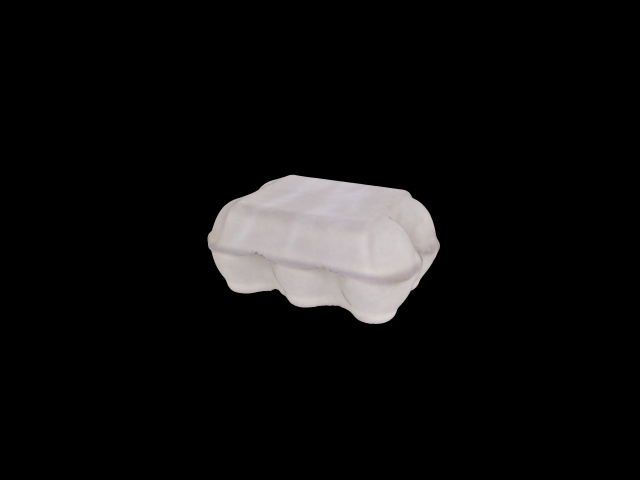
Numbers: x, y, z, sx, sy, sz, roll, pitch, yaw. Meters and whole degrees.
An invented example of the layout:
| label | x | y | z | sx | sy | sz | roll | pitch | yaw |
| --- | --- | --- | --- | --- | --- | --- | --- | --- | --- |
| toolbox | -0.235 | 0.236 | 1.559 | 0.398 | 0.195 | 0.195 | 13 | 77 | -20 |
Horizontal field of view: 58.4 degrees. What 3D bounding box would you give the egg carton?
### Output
| label | x | y | z | sx | sy | sz | roll | pitch | yaw |
| --- | --- | --- | --- | --- | --- | --- | --- | --- | --- |
| egg carton | 0.004 | 0.001 | 0.400 | 0.150 | 0.069 | 0.107 | 9 | 24 | 23 |
